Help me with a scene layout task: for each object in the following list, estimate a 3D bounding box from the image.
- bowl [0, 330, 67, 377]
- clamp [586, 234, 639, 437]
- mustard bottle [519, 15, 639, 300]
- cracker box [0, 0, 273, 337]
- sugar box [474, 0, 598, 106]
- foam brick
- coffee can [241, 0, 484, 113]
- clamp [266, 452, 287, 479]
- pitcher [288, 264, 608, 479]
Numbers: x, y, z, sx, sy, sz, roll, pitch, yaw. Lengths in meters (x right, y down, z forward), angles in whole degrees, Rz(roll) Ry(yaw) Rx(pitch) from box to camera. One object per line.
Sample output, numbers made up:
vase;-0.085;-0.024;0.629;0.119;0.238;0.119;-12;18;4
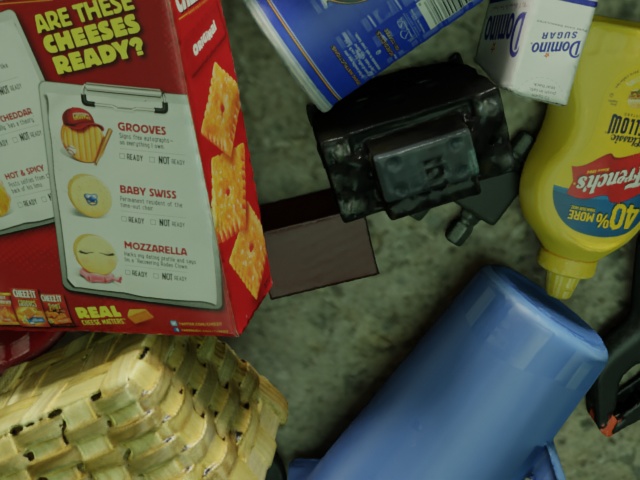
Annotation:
bowl;-0.236;0.011;0.706;0.162;0.055;0.162;-2;112;-5
clamp;0.244;0.067;0.788;0.120;0.039;0.172;31;106;-15
mustard bottle;0.185;-0.050;0.718;0.096;0.058;0.192;4;110;-23
cracker box;-0.126;-0.053;0.594;0.164;0.072;0.214;0;117;18
sugar box;0.143;-0.179;0.647;0.048;0.093;0.176;11;110;-10
foam brick;-0.005;0.001;0.728;0.078;0.053;0.051;-13;113;0
coffee can;0.031;-0.158;0.639;0.140;0.103;0.102;-34;112;8
clamp;-0.083;0.216;0.815;0.164;0.036;0.210;-8;115;-7
pitcher;0.099;0.148;0.755;0.149;0.145;0.243;31;103;-18
